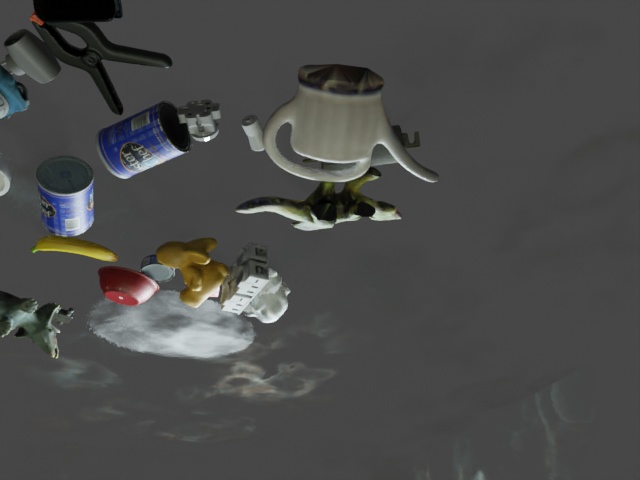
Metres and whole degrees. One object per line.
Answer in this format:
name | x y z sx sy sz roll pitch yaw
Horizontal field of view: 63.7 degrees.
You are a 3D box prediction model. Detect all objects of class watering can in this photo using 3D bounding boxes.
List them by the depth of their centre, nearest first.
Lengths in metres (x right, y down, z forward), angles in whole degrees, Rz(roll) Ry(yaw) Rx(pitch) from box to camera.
watering can | 0.070 -0.207 0.952 0.348 0.106 0.219 4 122 -7

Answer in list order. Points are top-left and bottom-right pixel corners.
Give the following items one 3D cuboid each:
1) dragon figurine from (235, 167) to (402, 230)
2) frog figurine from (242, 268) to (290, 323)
dragon figurine | 0.004 -0.058 1.156 0.411 0.124 0.239 -5 162 -17
frog figurine | -0.136 0.146 1.425 0.138 0.124 0.156 -17 147 -47
